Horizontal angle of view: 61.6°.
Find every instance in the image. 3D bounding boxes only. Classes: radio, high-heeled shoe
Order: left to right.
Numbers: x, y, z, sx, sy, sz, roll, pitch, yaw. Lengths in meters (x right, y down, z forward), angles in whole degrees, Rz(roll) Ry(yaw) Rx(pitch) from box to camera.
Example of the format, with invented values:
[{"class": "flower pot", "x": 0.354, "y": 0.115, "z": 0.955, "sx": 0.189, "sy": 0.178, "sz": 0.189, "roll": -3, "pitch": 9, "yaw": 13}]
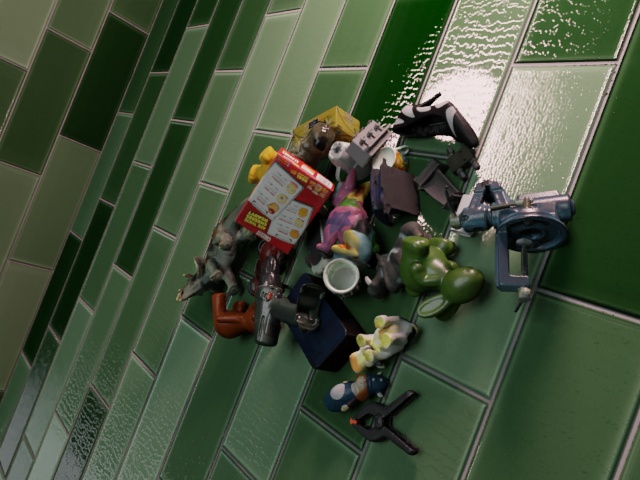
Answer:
[{"class": "radio", "x": 0.000, "y": 0.196, "z": 1.285, "sx": 0.131, "sy": 0.073, "sz": 0.230, "roll": -55, "pitch": 41, "yaw": 15}, {"class": "high-heeled shoe", "x": 0.250, "y": -0.242, "z": 1.202, "sx": 0.145, "sy": 0.086, "sz": 0.249, "roll": -40, "pitch": 38, "yaw": 19}]

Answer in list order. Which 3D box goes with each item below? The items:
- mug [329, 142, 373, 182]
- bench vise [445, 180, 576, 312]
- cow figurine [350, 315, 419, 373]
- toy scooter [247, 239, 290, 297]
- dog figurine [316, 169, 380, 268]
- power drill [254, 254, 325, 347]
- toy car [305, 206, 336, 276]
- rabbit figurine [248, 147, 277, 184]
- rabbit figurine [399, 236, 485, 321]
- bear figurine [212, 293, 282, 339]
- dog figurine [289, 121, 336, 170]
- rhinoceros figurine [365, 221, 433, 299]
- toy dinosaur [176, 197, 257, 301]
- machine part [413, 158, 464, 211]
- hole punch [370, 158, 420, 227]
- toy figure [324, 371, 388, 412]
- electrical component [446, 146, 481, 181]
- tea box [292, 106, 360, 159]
[{"class": "mug", "x": 0.068, "y": -0.195, "z": 1.356, "sx": 0.081, "sy": 0.107, "sz": 0.109, "roll": 29, "pitch": 93, "yaw": 50}, {"class": "bench vise", "x": 0.337, "y": -0.002, "z": 0.959, "sx": 0.224, "sy": 0.128, "sz": 0.240, "roll": 0, "pitch": 59, "yaw": 17}, {"class": "cow figurine", "x": 0.132, "y": 0.222, "z": 1.134, "sx": 0.167, "sy": 0.098, "sz": 0.068, "roll": -55, "pitch": 46, "yaw": 42}, {"class": "toy scooter", "x": -0.127, "y": 0.082, "z": 1.464, "sx": 0.135, "sy": 0.075, "sz": 0.183, "roll": 19, "pitch": 90, "yaw": 49}, {"class": "dog figurine", "x": 0.085, "y": -0.056, "z": 1.282, "sx": 0.192, "sy": 0.108, "sz": 0.219, "roll": 9, "pitch": 77, "yaw": 49}, {"class": "power drill", "x": -0.085, "y": 0.141, "z": 1.285, "sx": 0.207, "sy": 0.086, "sz": 0.232, "roll": -3, "pitch": 72, "yaw": 43}, {"class": "toy car", "x": -0.003, "y": -0.004, "z": 1.387, "sx": 0.073, "sy": 0.056, "sz": 0.202, "roll": -36, "pitch": 49, "yaw": 39}, {"class": "rabbit figurine", "x": -0.125, "y": -0.149, "z": 1.501, "sx": 0.122, "sy": 0.162, "sz": 0.173, "roll": -41, "pitch": 26, "yaw": 24}, {"class": "rabbit figurine", "x": 0.236, "y": 0.080, "z": 1.052, "sx": 0.170, "sy": 0.121, "sz": 0.159, "roll": 26, "pitch": 99, "yaw": 51}, {"class": "bear figurine", "x": -0.200, "y": 0.200, "z": 1.457, "sx": 0.196, "sy": 0.120, "sz": 0.132, "roll": -22, "pitch": 54, "yaw": 36}, {"class": "dog figurine", "x": -0.045, "y": -0.202, "z": 1.377, "sx": 0.190, "sy": 0.121, "sz": 0.172, "roll": -49, "pitch": 17, "yaw": 56}, {"class": "rhinoceros figurine", "x": 0.169, "y": 0.046, "z": 1.172, "sx": 0.112, "sy": 0.073, "sz": 0.190, "roll": 38, "pitch": 101, "yaw": 46}, {"class": "toy dinosaur", "x": -0.286, "y": 0.021, "z": 1.596, "sx": 0.192, "sy": 0.131, "sz": 0.404, "roll": 39, "pitch": 105, "yaw": 50}, {"class": "machine part", "x": 0.262, "y": -0.119, "z": 1.175, "sx": 0.084, "sy": 0.039, "sz": 0.139, "roll": -44, "pitch": 45, "yaw": 17}, {"class": "hole punch", "x": 0.154, "y": -0.101, "z": 1.227, "sx": 0.092, "sy": 0.115, "sz": 0.142, "roll": -24, "pitch": 57, "yaw": 48}, {"class": "toy figure", "x": 0.077, "y": 0.327, "z": 1.159, "sx": 0.154, "sy": 0.057, "sz": 0.064, "roll": -34, "pitch": 63, "yaw": 30}, {"class": "electrical component", "x": 0.308, "y": -0.174, "z": 1.161, "sx": 0.063, "sy": 0.021, "sz": 0.094, "roll": -39, "pitch": 48, "yaw": 27}, {"class": "tea box", "x": 0.014, "y": -0.284, "z": 1.457, "sx": 0.170, "sy": 0.098, "sz": 0.068, "roll": -18, "pitch": 61, "yaw": 39}]
